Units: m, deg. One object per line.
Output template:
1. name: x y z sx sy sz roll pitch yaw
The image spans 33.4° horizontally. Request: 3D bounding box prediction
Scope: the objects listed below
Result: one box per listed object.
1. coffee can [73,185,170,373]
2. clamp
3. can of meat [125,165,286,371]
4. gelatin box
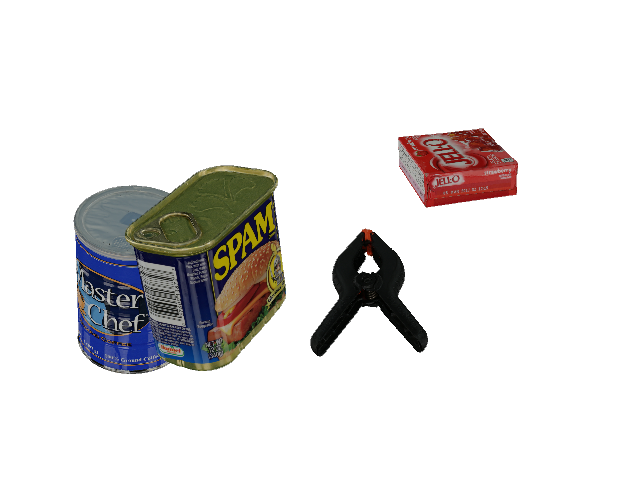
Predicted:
1. coffee can: -0.170 0.036 0.972 0.102 0.140 0.103 5 37 -4
2. clamp: 0.061 0.058 1.145 0.120 0.171 0.039 7 -40 7
3. can of meat: -0.063 0.015 0.631 0.058 0.084 0.102 9 32 26
4. gelatin box: 0.106 -0.059 0.837 0.073 0.030 0.089 -7 25 -7
